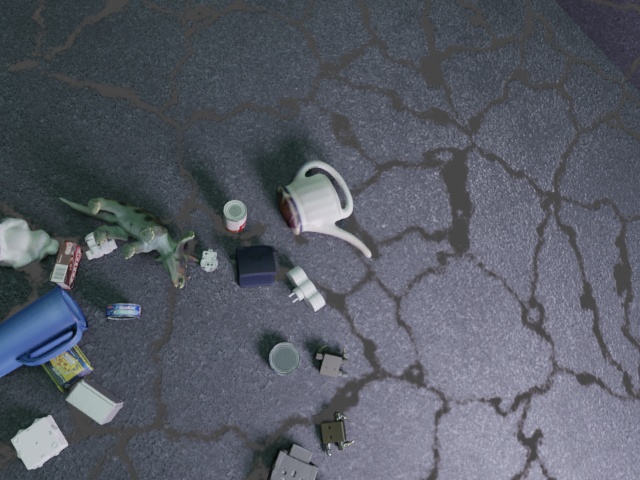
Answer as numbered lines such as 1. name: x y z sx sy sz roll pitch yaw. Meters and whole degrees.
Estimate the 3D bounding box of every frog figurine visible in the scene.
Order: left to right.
1. frog figurine: -0.789 0.007 1.369 0.159 0.121 0.139 3 57 -49

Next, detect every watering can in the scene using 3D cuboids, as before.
1. watering can: 0.005 -0.078 1.543 0.225 0.102 0.351 -20 75 -16
